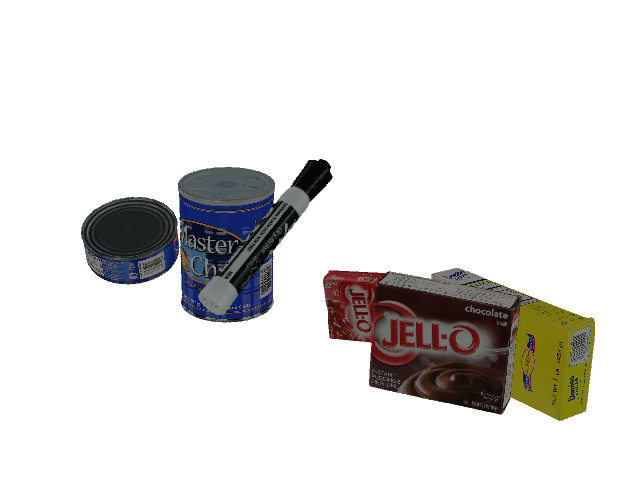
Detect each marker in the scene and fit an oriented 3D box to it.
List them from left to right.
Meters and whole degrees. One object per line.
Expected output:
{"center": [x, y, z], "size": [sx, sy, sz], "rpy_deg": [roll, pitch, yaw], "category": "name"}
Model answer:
{"center": [-0.031, -0.005, 0.646], "size": [0.020, 0.121, 0.020], "rpy_deg": [30, -26, 16], "category": "marker"}

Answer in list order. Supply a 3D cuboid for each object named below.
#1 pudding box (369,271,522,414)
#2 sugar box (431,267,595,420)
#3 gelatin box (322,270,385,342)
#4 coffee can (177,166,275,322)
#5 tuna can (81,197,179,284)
{"center": [0.097, 0.079, 0.838], "size": [0.114, 0.090, 0.039], "rpy_deg": [9, 21, 18], "category": "pudding box"}
{"center": [0.176, 0.095, 1.021], "size": [0.048, 0.093, 0.177], "rpy_deg": [-12, 21, -40], "category": "sugar box"}
{"center": [0.045, 0.082, 1.317], "size": [0.073, 0.089, 0.030], "rpy_deg": [4, 29, 19], "category": "gelatin box"}
{"center": [-0.101, 0.003, 1.152], "size": [0.103, 0.140, 0.103], "rpy_deg": [1, 23, -1], "category": "coffee can"}
{"center": [-0.171, 0.000, 0.963], "size": [0.086, 0.034, 0.086], "rpy_deg": [0, 41, 0], "category": "tuna can"}
